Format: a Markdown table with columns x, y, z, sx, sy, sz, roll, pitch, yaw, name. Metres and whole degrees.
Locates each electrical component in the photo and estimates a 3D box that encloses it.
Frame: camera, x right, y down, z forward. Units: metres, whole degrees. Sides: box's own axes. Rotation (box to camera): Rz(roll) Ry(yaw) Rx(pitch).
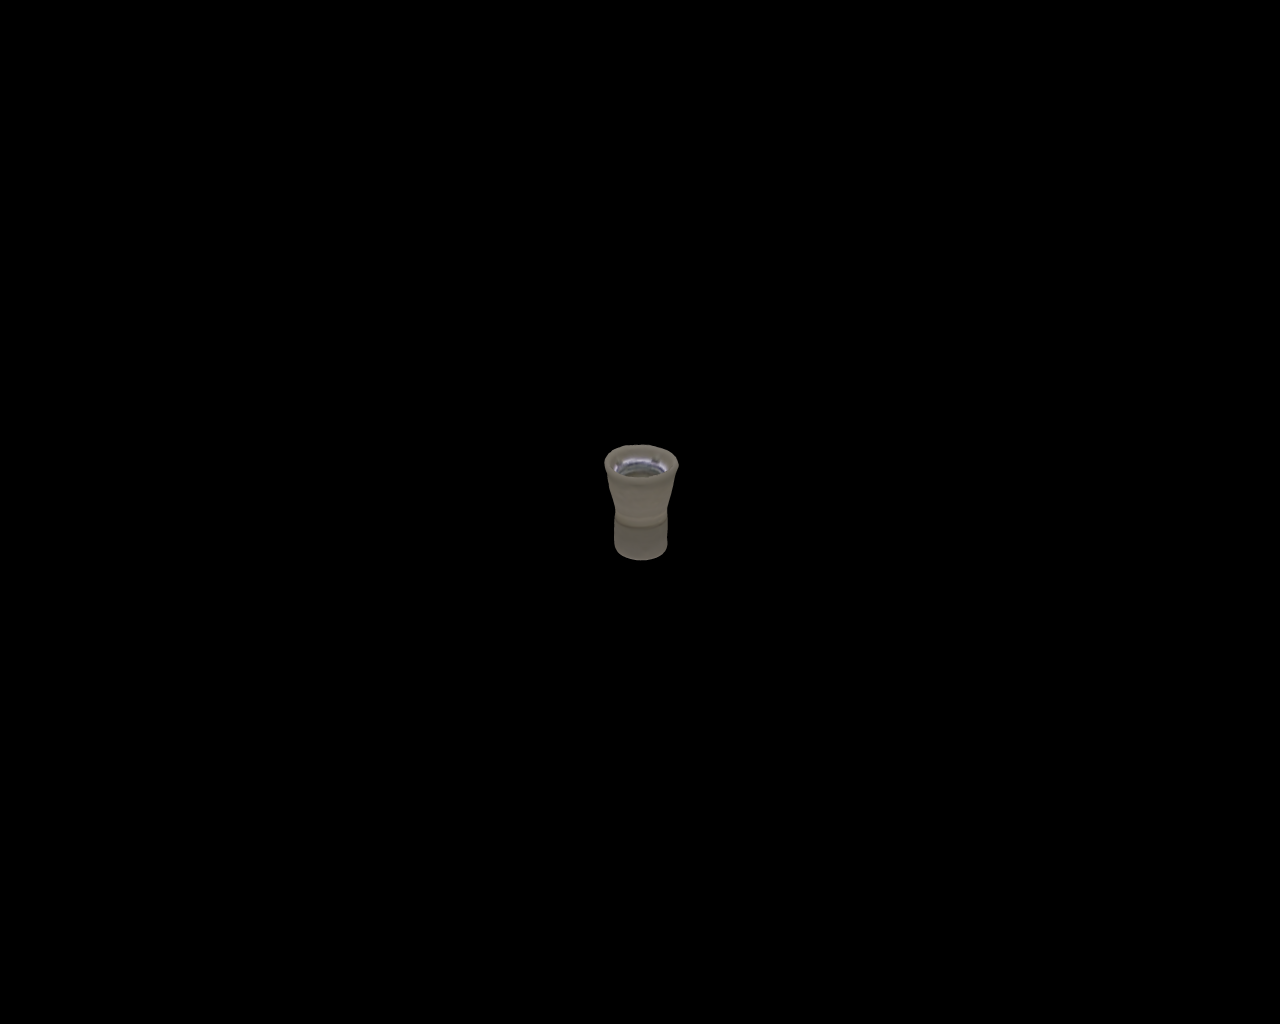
| x | y | z | sx | sy | sz | roll | pitch | yaw | name |
| --- | --- | --- | --- | --- | --- | --- | --- | --- | --- |
| 0.001 | -0.003 | 0.650 | 0.044 | 0.065 | 0.044 | 0 | 29 | 0 | electrical component |
